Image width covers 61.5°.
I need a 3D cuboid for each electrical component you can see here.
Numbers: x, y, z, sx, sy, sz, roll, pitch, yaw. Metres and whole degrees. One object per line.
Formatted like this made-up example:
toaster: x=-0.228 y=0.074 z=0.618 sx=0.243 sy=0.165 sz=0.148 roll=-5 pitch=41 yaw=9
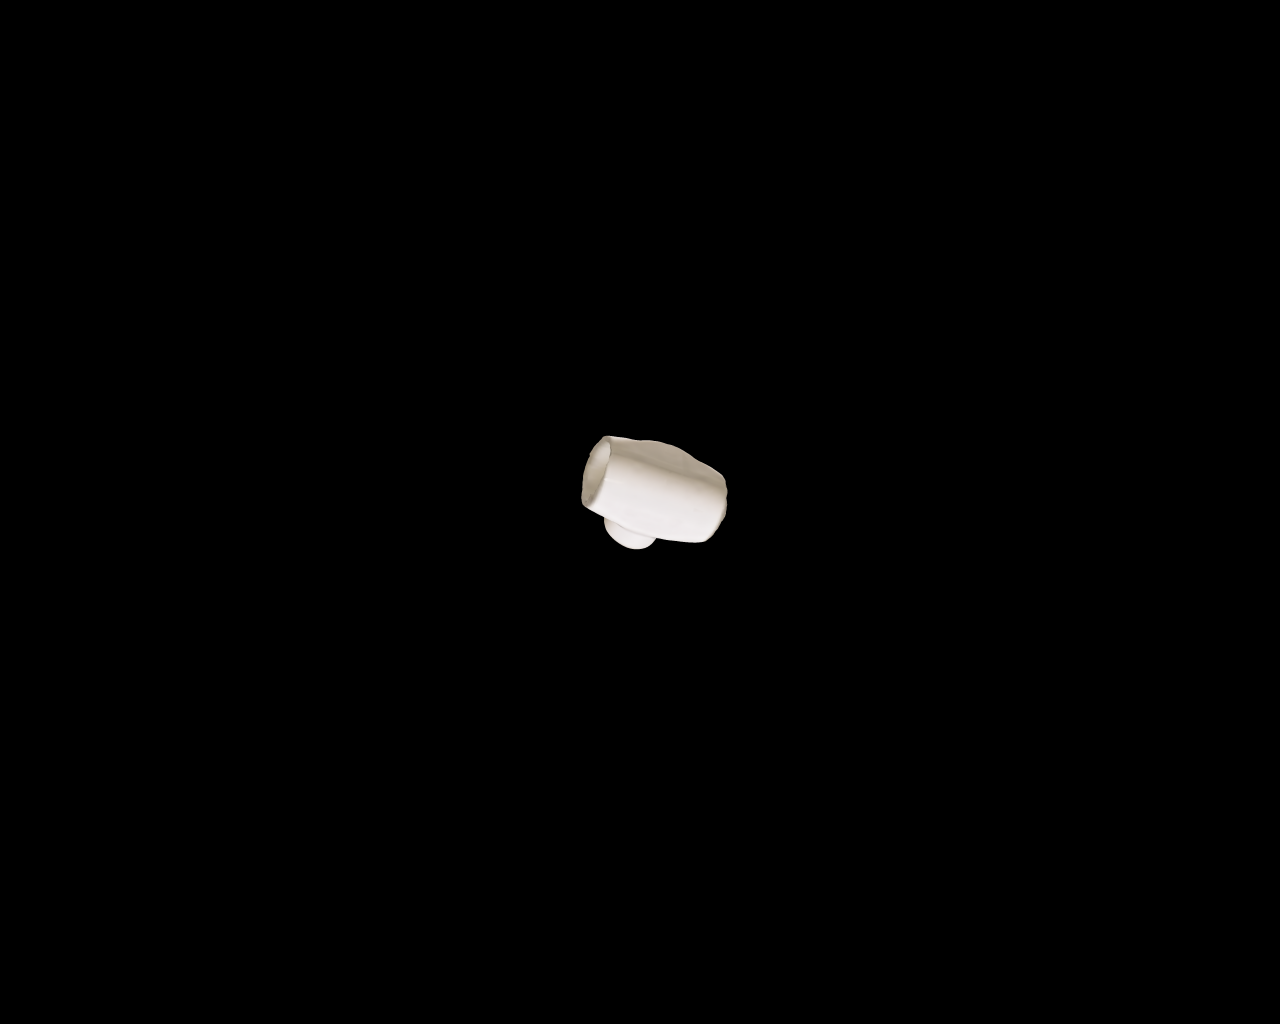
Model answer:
electrical component: x=0.001 y=-0.003 z=0.650 sx=0.077 sy=0.044 sz=0.079 roll=18 pitch=-44 yaw=-19
